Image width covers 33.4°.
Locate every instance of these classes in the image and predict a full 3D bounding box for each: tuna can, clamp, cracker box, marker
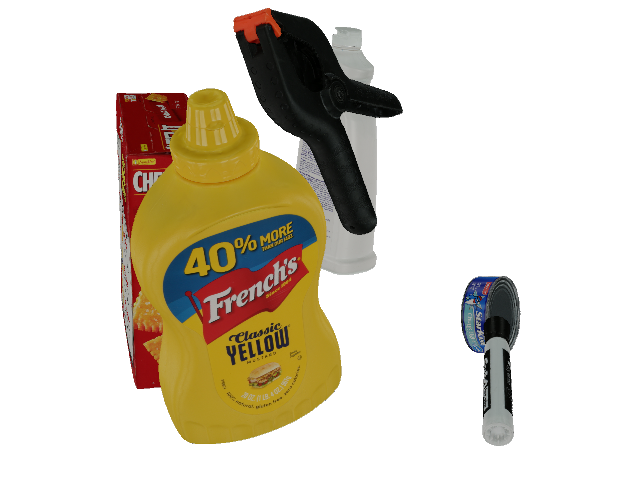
[{"bbox_3d":[0.186,0.081,1.168,0.034,0.086,0.086,0,0,34],"label":"tuna can"},{"bbox_3d":[0.000,-0.083,0.717,0.039,0.120,0.171,-17,-35,33],"label":"clamp"},{"bbox_3d":[-0.138,-0.004,0.933,0.072,0.214,0.164,-3,26,-13],"label":"cracker box"},{"bbox_3d":[0.116,0.088,0.699,0.020,0.020,0.121,0,30,9],"label":"marker"}]

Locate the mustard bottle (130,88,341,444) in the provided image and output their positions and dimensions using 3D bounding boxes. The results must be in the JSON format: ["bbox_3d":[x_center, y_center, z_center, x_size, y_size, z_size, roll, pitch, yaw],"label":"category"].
[{"bbox_3d":[-0.043,0.012,0.530,0.096,0.191,0.058,-17,38,-15],"label":"mustard bottle"}]

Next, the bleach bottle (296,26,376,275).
[{"bbox_3d":[0.022,-0.097,1.133,0.067,0.251,0.103,-12,25,-43],"label":"bleach bottle"}]
